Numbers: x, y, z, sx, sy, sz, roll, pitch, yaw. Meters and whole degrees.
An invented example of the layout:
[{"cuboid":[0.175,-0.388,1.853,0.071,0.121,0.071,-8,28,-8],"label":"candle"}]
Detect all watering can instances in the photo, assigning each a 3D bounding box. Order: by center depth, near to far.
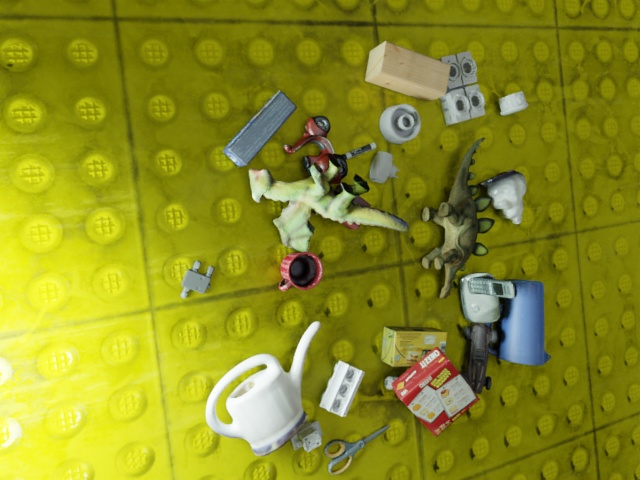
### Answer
[{"cuboid":[-0.101,0.368,1.251,0.351,0.104,0.222,-31,102,-19],"label":"watering can"}]

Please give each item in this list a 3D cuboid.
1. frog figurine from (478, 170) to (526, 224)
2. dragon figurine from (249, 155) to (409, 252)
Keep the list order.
[{"cuboid":[0.559,-0.120,1.515,0.139,0.121,0.160,-24,88,-39],"label":"frog figurine"},{"cuboid":[0.004,-0.064,1.280,0.407,0.125,0.239,36,114,-19],"label":"dragon figurine"}]
